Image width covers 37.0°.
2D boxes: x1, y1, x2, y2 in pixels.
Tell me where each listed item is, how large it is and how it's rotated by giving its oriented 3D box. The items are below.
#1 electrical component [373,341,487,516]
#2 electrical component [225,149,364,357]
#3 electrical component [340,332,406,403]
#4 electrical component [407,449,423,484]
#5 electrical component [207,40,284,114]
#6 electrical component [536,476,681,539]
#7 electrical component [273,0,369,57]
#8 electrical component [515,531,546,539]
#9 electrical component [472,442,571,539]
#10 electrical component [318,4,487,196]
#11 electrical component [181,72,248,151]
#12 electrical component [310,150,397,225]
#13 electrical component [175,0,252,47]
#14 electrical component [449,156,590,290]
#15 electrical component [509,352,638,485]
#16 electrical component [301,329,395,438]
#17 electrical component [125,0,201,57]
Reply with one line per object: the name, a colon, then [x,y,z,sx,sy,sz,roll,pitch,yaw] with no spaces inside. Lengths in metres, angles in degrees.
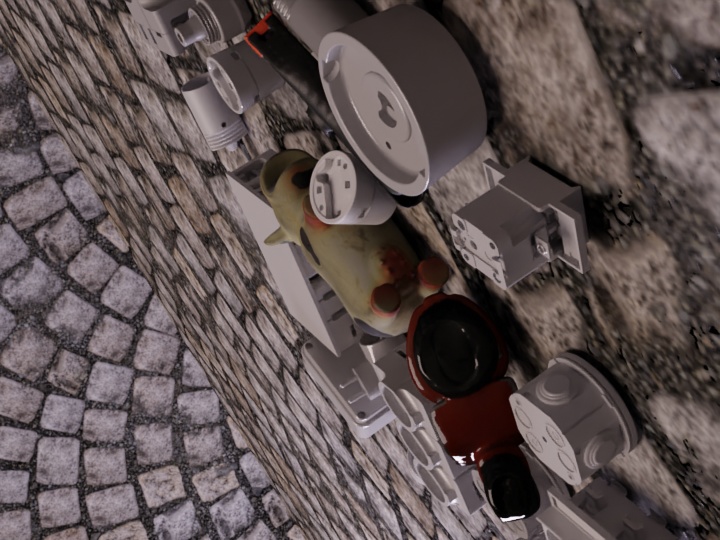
electrical component: [0.075,0.147,1.005,0.089,0.062,0.150,34,153,55]
electrical component: [-0.052,-0.019,1.065,0.105,0.060,0.186,37,155,51]
electrical component: [0.019,0.102,1.054,0.077,0.079,0.043,63,173,-20]
electrical component: [0.076,0.196,1.118,0.055,0.055,0.047,53,168,15]
electrical component: [-0.098,-0.171,0.932,0.055,0.047,0.055,51,163,21]
electrical component: [0.192,0.205,0.763,0.121,0.063,0.078,37,155,51]
electrical component: [-0.024,-0.169,0.716,0.081,0.043,0.043,51,163,22]
electrical component: [0.154,0.262,0.935,0.064,0.099,0.099,59,166,16]
electrical component: [0.137,0.183,0.909,0.080,0.051,0.080,51,163,21]
electrical component: [0.031,-0.105,0.641,0.108,0.060,0.108,49,160,24]
electrical component: [-0.148,-0.160,1.113,0.043,0.043,0.081,32,151,57]
electrical component: [-0.003,-0.061,0.819,0.055,0.047,0.055,-5,84,49]
electrical component: [-0.126,-0.211,0.909,0.043,0.062,0.043,51,164,21]
electrical component: [0.091,-0.025,0.616,0.081,0.064,0.042,40,158,46]
electrical component: [0.143,0.100,0.725,0.080,0.051,0.080,51,163,21]
electrical component: [-0.001,0.108,1.130,0.113,0.078,0.057,51,166,22]
electrical component: [-0.185,-0.248,1.036,0.089,0.050,0.055,35,153,54]
